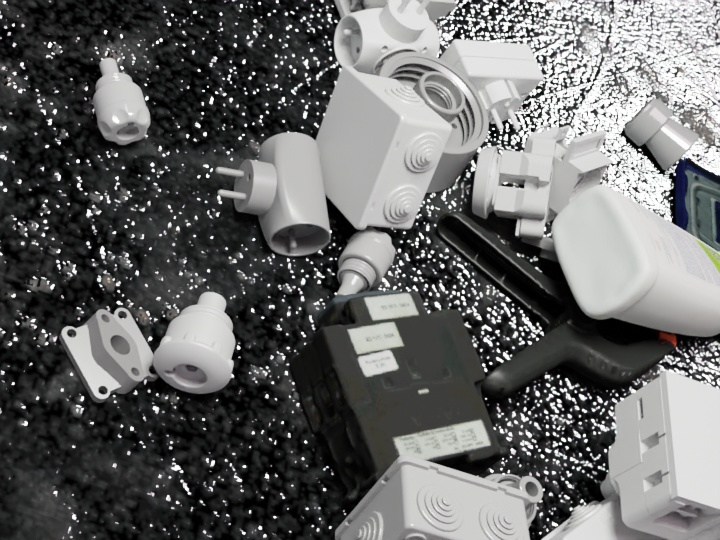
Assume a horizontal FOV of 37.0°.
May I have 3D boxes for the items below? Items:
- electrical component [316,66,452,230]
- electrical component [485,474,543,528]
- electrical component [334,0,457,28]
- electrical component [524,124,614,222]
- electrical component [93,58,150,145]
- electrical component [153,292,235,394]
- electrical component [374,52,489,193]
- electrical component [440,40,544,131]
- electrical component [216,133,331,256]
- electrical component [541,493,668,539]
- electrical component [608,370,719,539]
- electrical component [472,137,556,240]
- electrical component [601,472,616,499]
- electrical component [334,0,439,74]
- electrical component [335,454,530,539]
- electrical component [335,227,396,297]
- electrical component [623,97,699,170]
[{"bbox_3d":[0.013,-0.085,0.766,0.048,0.099,0.099,4,30,-35],"label":"electrical component"},{"bbox_3d":[0.093,0.151,0.691,0.043,0.062,0.043,16,53,-22],"label":"electrical component"},{"bbox_3d":[0.027,-0.235,0.915,0.089,0.050,0.055,-5,63,-33],"label":"electrical component"},{"bbox_3d":[0.166,-0.083,0.888,0.042,0.081,0.064,-18,49,-38],"label":"electrical component"},{"bbox_3d":[-0.165,-0.117,0.732,0.035,0.035,0.061,-3,59,-33],"label":"electrical component"},{"bbox_3d":[-0.098,0.041,0.662,0.048,0.048,0.062,25,44,-15],"label":"electrical component"},{"bbox_3d":[0.051,-0.122,0.848,0.108,0.060,0.108,16,53,-22],"label":"electrical component"},{"bbox_3d":[0.114,-0.150,0.913,0.083,0.047,0.075,-4,63,-33],"label":"electrical component"},{"bbox_3d":[-0.062,-0.055,0.747,0.079,0.043,0.077,8,56,-27],"label":"electrical component"},{"bbox_3d":[0.169,0.202,0.713,0.100,0.048,0.099,-23,74,-39],"label":"electrical component"},{"bbox_3d":[0.246,0.138,0.713,0.150,0.061,0.089,20,52,-19],"label":"electrical component"},{"bbox_3d":[0.120,-0.066,0.845,0.057,0.058,0.078,8,88,11],"label":"electrical component"},{"bbox_3d":[0.237,0.173,0.767,0.078,0.057,0.113,-26,76,-40],"label":"electrical component"},{"bbox_3d":[0.030,-0.195,0.871,0.077,0.079,0.044,-6,63,-34],"label":"electrical component"},{"bbox_3d":[0.043,0.162,0.631,0.100,0.099,0.048,20,39,-19],"label":"electrical component"},{"bbox_3d":[0.000,0.000,0.754,0.035,0.035,0.061,35,50,-6],"label":"electrical component"},{"bbox_3d":[0.280,-0.127,1.001,0.055,0.045,0.045,43,48,1],"label":"electrical component"}]
